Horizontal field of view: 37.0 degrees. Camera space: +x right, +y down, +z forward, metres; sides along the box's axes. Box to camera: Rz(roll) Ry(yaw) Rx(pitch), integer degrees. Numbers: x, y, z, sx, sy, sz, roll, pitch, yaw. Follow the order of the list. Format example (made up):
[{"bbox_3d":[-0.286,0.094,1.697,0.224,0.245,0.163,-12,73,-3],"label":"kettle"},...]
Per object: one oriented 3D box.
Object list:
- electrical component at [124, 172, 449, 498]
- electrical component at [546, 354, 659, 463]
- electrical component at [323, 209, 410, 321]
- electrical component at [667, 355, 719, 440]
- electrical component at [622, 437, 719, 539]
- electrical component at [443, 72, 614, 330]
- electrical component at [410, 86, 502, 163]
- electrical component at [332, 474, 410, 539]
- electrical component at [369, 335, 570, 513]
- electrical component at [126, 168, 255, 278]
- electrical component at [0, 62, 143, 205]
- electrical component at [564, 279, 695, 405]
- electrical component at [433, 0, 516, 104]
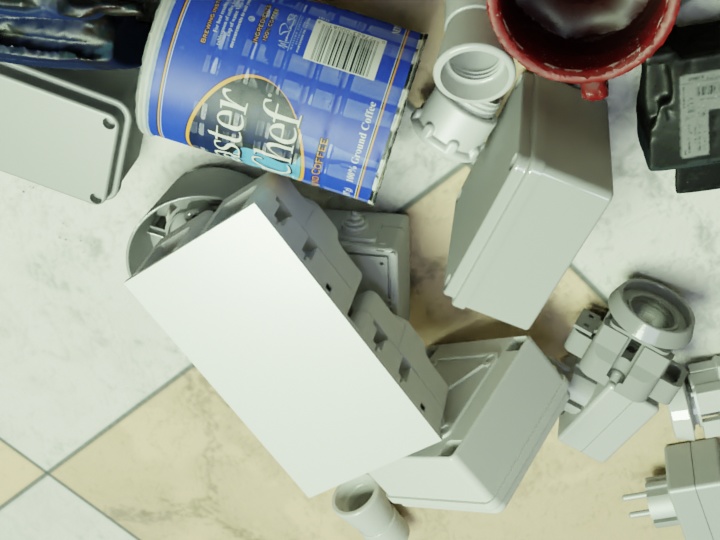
[{"bbox_3d":[-0.040,0.041,0.672,0.105,0.060,0.186,-28,110,27],"label":"electrical component"},{"bbox_3d":[0.155,0.083,0.742,0.077,0.047,0.065,28,128,-8],"label":"electrical component"},{"bbox_3d":[0.000,0.000,0.712,0.062,0.061,0.096,5,121,11],"label":"electrical component"},{"bbox_3d":[0.237,0.088,0.729,0.055,0.048,0.066,-14,122,13],"label":"electrical component"},{"bbox_3d":[0.232,0.167,0.787,0.077,0.047,0.065,-15,121,21],"label":"electrical component"},{"bbox_3d":[0.097,-0.041,0.624,0.056,0.108,0.108,21,128,-6],"label":"electrical component"},{"bbox_3d":[0.063,-0.098,0.632,0.048,0.048,0.062,29,118,-9],"label":"electrical component"},{"bbox_3d":[0.012,0.199,0.869,0.044,0.044,0.065,-19,125,25],"label":"electrical component"},{"bbox_3d":[0.068,0.102,0.718,0.056,0.108,0.109,50,148,-20],"label":"electrical component"},{"bbox_3d":[-0.098,-0.017,0.716,0.099,0.064,0.099,6,127,9],"label":"electrical component"},{"bbox_3d":[-0.197,-0.099,0.683,0.113,0.057,0.078,20,128,-2],"label":"electrical component"},{"bbox_3d":[0.181,0.043,0.698,0.078,0.058,0.057,30,128,12],"label":"electrical component"},{"bbox_3d":[0.063,-0.130,0.592,0.044,0.065,0.044,4,145,2],"label":"electrical component"}]
